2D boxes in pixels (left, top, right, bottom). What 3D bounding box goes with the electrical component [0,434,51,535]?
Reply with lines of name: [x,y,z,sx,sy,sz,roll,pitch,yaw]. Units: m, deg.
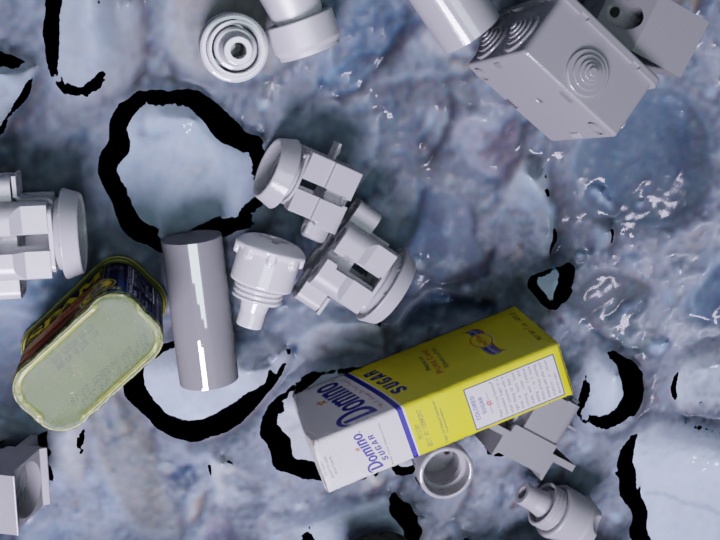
electrical component: [-0.244,0.141,0.707,0.064,0.081,0.042,5,105,10]

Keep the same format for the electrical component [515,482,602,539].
electrical component: [0.146,0.181,0.809,0.062,0.043,0.043,31,97,-16]

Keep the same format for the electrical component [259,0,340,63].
electrical component: [-0.041,-0.164,0.680,0.045,0.045,0.055,-21,108,-5]

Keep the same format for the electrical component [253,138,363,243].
electrical component: [-0.036,-0.057,0.709,0.055,0.048,0.066,22,98,-23]

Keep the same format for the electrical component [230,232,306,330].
electrical component: [-0.066,0.008,0.717,0.048,0.048,0.062,15,99,-15]

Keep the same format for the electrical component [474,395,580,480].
electrical component: [0.123,0.110,0.787,0.081,0.042,0.063,29,94,-17]

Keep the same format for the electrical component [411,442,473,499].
electrical component: [0.057,0.137,0.777,0.040,0.046,0.040,-3,105,-11]

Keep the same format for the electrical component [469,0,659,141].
electrical component: [0.128,-0.128,0.696,0.100,0.100,0.048,38,82,-18]

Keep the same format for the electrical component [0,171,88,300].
electrical component: [-0.204,-0.022,0.678,0.057,0.058,0.078,-3,105,-8]

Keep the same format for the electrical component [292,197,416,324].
electrical component: [0.000,0.000,0.725,0.057,0.058,0.078,34,96,-14]

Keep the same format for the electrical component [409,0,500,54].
electrical component: [0.050,-0.185,0.693,0.043,0.043,0.081,-37,108,0]

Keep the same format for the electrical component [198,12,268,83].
electrical component: [-0.078,-0.138,0.670,0.043,0.062,0.043,-3,105,-11]
